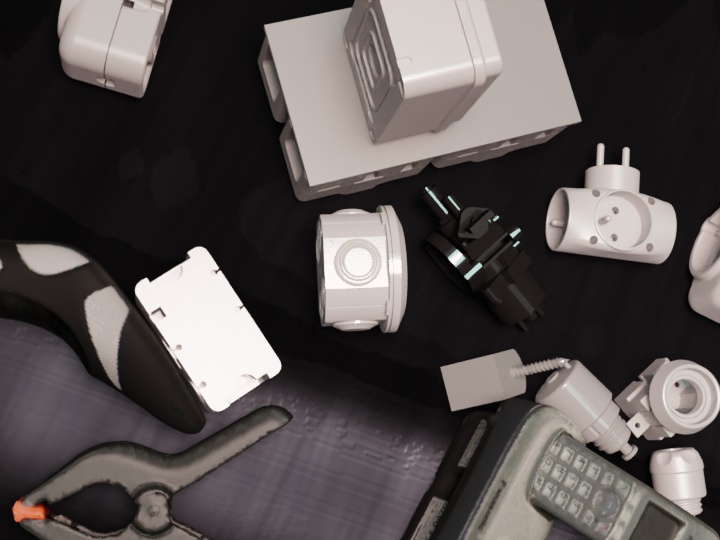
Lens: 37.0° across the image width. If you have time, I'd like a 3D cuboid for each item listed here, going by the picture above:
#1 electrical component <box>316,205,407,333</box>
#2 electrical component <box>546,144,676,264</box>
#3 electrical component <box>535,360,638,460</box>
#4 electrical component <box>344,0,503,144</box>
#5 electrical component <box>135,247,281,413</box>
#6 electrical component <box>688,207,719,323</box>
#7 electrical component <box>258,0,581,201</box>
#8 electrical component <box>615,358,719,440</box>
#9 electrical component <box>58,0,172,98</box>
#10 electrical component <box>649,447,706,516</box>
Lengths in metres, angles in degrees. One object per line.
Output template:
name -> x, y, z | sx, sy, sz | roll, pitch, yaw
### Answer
electrical component -> 0.000, 0.000, 0.677 | 0.051, 0.080, 0.080 | -2, 82, -6
electrical component -> 0.172, -0.048, 0.737 | 0.077, 0.044, 0.079 | 7, 79, -11
electrical component -> 0.152, 0.095, 0.712 | 0.078, 0.040, 0.040 | 44, 76, -2
electrical component -> 0.034, -0.126, 0.622 | 0.057, 0.113, 0.078 | -15, 84, -10
electrical component -> -0.095, 0.039, 0.662 | 0.050, 0.056, 0.089 | -33, 89, -15
electrical component -> 0.270, -0.008, 0.746 | 0.059, 0.054, 0.095 | 25, 77, -7
electrical component -> 0.036, -0.120, 0.712 | 0.186, 0.060, 0.105 | -15, 84, -14
electrical component -> 0.208, 0.085, 0.718 | 0.066, 0.055, 0.048 | -40, 91, -15
electrical component -> -0.155, -0.165, 0.683 | 0.059, 0.054, 0.095 | 16, 78, -9
electrical component -> 0.215, 0.151, 0.720 | 0.035, 0.035, 0.061 | -5, 84, -12
